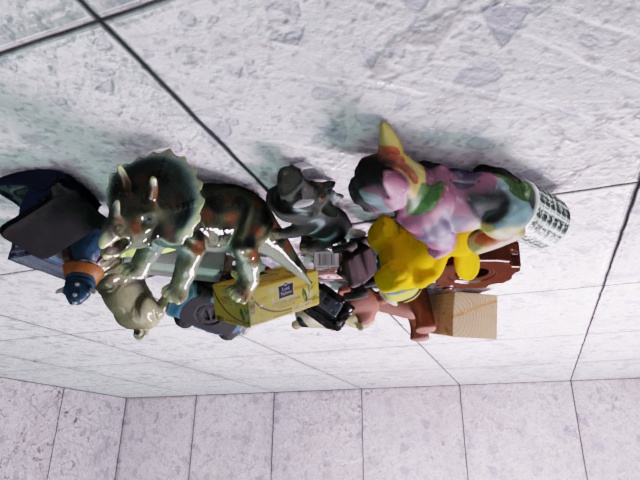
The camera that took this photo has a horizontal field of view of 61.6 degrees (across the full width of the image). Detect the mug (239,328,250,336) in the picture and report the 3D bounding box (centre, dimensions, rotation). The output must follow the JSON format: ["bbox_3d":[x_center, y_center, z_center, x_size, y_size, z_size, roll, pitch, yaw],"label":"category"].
[{"bbox_3d":[-0.192,0.154,1.190,0.109,0.107,0.081,8,155,-22],"label":"mug"}]

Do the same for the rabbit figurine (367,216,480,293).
[{"bbox_3d":[0.182,0.015,0.838,0.162,0.122,0.173,19,141,-30],"label":"rabbit figurine"}]

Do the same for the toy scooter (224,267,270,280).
[{"bbox_3d":[-0.139,0.097,1.097,0.184,0.075,0.135,1,156,-8],"label":"toy scooter"}]

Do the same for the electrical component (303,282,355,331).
[{"bbox_3d":[0.006,0.132,1.096,0.115,0.058,0.134,33,165,2],"label":"electrical component"}]

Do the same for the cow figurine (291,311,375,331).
[{"bbox_3d":[0.036,0.173,1.268,0.195,0.085,0.127,7,163,-13],"label":"cow figurine"}]

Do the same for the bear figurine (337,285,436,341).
[{"bbox_3d":[0.137,0.151,1.155,0.196,0.132,0.120,-4,156,-4],"label":"bear figurine"}]

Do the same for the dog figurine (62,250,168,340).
[{"bbox_3d":[-0.374,0.085,0.958,0.121,0.172,0.190,-26,155,27],"label":"dog figurine"}]

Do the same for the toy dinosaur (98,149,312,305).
[{"bbox_3d":[-0.141,-0.016,0.758,0.404,0.192,0.131,1,-154,-48],"label":"toy dinosaur"}]

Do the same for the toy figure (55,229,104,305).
[{"bbox_3d":[-0.365,0.032,0.839,0.064,0.154,0.057,-6,154,14],"label":"toy figure"}]

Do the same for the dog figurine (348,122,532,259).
[{"bbox_3d":[0.146,-0.064,0.667,0.192,0.108,0.219,-13,151,31],"label":"dog figurine"}]

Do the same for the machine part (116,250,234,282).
[{"bbox_3d":[-0.249,0.026,0.920,0.243,0.079,0.079,7,156,-15],"label":"machine part"}]

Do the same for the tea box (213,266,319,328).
[{"bbox_3d":[-0.092,0.095,0.946,0.098,0.068,0.169,4,-168,40],"label":"tea box"}]

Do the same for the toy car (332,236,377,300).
[{"bbox_3d":[0.057,0.043,0.857,0.053,0.089,0.202,-11,-178,16],"label":"toy car"}]

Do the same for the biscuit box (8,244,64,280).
[{"bbox_3d":[-0.456,0.037,0.977,0.063,0.059,0.202,-9,155,20],"label":"biscuit box"}]

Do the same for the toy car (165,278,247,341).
[{"bbox_3d":[-0.199,0.112,1.008,0.161,0.103,0.109,25,119,-26],"label":"toy car"}]

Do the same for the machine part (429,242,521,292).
[{"bbox_3d":[0.276,0.043,0.981,0.179,0.056,0.179,-1,156,0],"label":"machine part"}]

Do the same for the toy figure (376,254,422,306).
[{"bbox_3d":[0.151,0.072,1.022,0.089,0.082,0.180,-2,155,8],"label":"toy figure"}]

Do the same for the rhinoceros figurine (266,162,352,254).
[{"bbox_3d":[-0.015,-0.041,0.762,0.112,0.073,0.190,-8,156,22],"label":"rhinoceros figurine"}]

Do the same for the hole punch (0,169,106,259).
[{"bbox_3d":[-0.383,-0.049,0.761,0.116,0.092,0.142,-30,154,-6],"label":"hole punch"}]

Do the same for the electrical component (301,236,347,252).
[{"bbox_3d":[-0.002,-0.003,0.919,0.094,0.021,0.063,19,152,-37],"label":"electrical component"}]
